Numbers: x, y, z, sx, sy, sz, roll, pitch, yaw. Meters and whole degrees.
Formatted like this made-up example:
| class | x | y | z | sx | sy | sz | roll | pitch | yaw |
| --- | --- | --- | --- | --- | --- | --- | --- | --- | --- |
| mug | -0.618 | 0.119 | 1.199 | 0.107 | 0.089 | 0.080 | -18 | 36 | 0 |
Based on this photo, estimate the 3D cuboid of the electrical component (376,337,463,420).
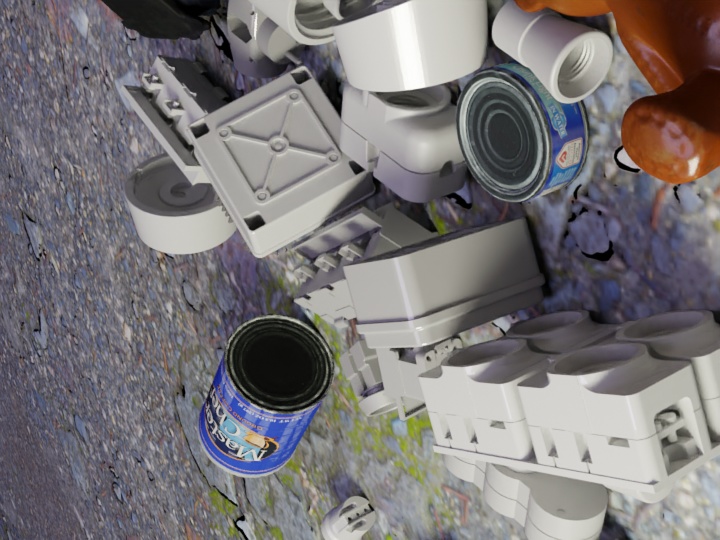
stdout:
| class | x | y | z | sx | sy | sz | roll | pitch | yaw |
| --- | --- | --- | --- | --- | --- | --- | --- | --- | --- |
| electrical component | 0.048 | 0.073 | 0.828 | 0.064 | 0.042 | 0.081 | 7 | 115 | 52 |

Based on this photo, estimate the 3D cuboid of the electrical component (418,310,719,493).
| class | x | y | z | sx | sy | sz | roll | pitch | yaw |
| --- | --- | --- | --- | --- | --- | --- | --- | --- | --- |
| electrical component | 0.131 | 0.069 | 0.632 | 0.186 | 0.105 | 0.060 | -4 | 105 | 58 |

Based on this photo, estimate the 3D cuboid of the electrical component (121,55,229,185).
| class | x | y | z | sx | sy | sz | roll | pitch | yaw |
| --- | --- | --- | --- | --- | --- | --- | --- | --- | --- |
| electrical component | -0.155 | -0.141 | 0.994 | 0.121 | 0.079 | 0.063 | 50 | 123 | 29 |

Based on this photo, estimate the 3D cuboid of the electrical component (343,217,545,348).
| class | x | y | z | sx | sy | sz | roll | pitch | yaw |
| --- | --- | --- | --- | --- | --- | --- | --- | --- | --- |
| electrical component | 0.056 | 0.009 | 0.707 | 0.078 | 0.113 | 0.057 | -9 | 98 | 59 |

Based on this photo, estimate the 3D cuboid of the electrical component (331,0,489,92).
| class | x | y | z | sx | sy | sz | roll | pitch | yaw |
| --- | --- | --- | --- | --- | --- | --- | --- | --- | --- |
| electrical component | 0.033 | -0.150 | 0.665 | 0.099 | 0.099 | 0.064 | 24 | 133 | 50 |

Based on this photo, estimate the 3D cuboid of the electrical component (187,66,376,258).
| class | x | y | z | sx | sy | sz | roll | pitch | yaw |
| --- | --- | --- | --- | --- | --- | --- | --- | --- | --- |
| electrical component | -0.060 | -0.084 | 0.830 | 0.108 | 0.109 | 0.056 | 58 | 171 | 18 |

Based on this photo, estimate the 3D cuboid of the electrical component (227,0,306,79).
| class | x | y | z | sx | sy | sz | roll | pitch | yaw |
| --- | --- | --- | --- | --- | --- | --- | --- | --- | --- |
| electrical component | -0.068 | -0.188 | 0.850 | 0.079 | 0.043 | 0.077 | 43 | 141 | 37 |

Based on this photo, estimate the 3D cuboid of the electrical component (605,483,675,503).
| class | x | y | z | sx | sy | sz | roll | pitch | yaw |
| --- | --- | --- | --- | --- | --- | --- | --- | --- | --- |
| electrical component | 0.163 | 0.118 | 0.675 | 0.078 | 0.040 | 0.040 | 13 | 118 | 55 |

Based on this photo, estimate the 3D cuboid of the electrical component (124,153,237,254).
| class | x | y | z | sx | sy | sz | roll | pitch | yaw |
| --- | --- | --- | --- | --- | --- | --- | --- | --- | --- |
| electrical component | -0.166 | -0.060 | 1.024 | 0.108 | 0.108 | 0.060 | 41 | 146 | 38 |

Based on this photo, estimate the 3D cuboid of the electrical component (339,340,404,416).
| class | x | y | z | sx | sy | sz | roll | pitch | yaw |
| --- | --- | --- | --- | --- | --- | --- | --- | --- | --- |
| electrical component | 0.016 | 0.087 | 0.884 | 0.066 | 0.048 | 0.055 | -45 | 61 | 57 |

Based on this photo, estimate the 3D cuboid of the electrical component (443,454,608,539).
| class | x | y | z | sx | sy | sz | roll | pitch | yaw |
| --- | --- | --- | --- | --- | --- | --- | --- | --- | --- |
| electrical component | 0.114 | 0.129 | 0.747 | 0.138 | 0.052 | 0.073 | 37 | 137 | 42 |

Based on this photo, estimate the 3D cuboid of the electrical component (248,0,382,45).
| class | x | y | z | sx | sy | sz | roll | pitch | yaw |
| --- | --- | --- | --- | --- | --- | --- | --- | --- | --- |
| electrical component | -0.019 | -0.198 | 0.709 | 0.060 | 0.108 | 0.108 | 49 | 144 | 20 |

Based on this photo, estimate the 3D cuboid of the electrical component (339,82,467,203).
| class | x | y | z | sx | sy | sz | roll | pitch | yaw |
| --- | --- | --- | --- | --- | --- | --- | --- | --- | --- |
| electrical component | 0.031 | -0.097 | 0.739 | 0.095 | 0.054 | 0.059 | 41 | 140 | 38 |

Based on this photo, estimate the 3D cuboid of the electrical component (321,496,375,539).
| class | x | y | z | sx | sy | sz | roll | pitch | yaw |
| --- | --- | --- | --- | --- | --- | --- | --- | --- | --- |
| electrical component | -0.010 | 0.239 | 1.023 | 0.040 | 0.040 | 0.046 | 59 | 142 | 17 |

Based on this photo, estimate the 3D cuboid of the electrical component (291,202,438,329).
| class | x | y | z | sx | sy | sz | roll | pitch | yaw |
| --- | --- | --- | --- | --- | --- | --- | --- | --- | --- |
| electrical component | 0.000 | 0.000 | 0.825 | 0.079 | 0.063 | 0.121 | 32 | 155 | -19 |

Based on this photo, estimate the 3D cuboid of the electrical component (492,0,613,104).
| class | x | y | z | sx | sy | sz | roll | pitch | yaw |
| --- | --- | --- | --- | --- | --- | --- | --- | --- | --- |
| electrical component | 0.107 | -0.129 | 0.615 | 0.065 | 0.044 | 0.044 | 47 | 143 | 40 |
